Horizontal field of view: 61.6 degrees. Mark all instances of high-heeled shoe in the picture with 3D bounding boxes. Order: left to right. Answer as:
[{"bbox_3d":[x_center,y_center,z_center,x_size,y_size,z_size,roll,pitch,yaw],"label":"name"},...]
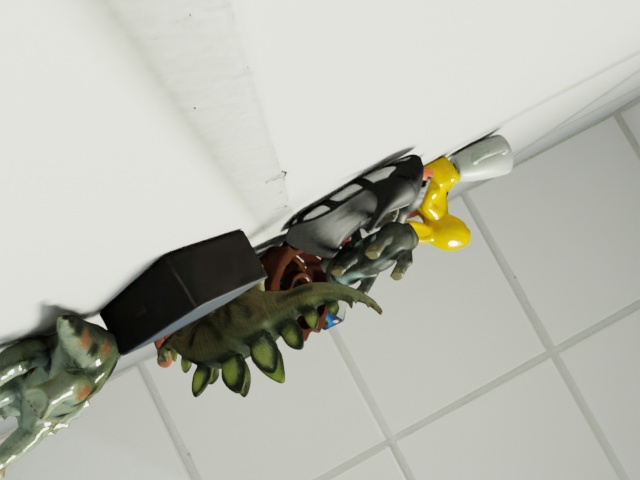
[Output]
[{"bbox_3d":[0.044,-0.055,0.803,0.249,0.086,0.145,-7,-136,53],"label":"high-heeled shoe"}]

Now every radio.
[{"bbox_3d":[-0.180,0.071,0.700,0.131,0.073,0.229,-24,176,-46],"label":"radio"}]

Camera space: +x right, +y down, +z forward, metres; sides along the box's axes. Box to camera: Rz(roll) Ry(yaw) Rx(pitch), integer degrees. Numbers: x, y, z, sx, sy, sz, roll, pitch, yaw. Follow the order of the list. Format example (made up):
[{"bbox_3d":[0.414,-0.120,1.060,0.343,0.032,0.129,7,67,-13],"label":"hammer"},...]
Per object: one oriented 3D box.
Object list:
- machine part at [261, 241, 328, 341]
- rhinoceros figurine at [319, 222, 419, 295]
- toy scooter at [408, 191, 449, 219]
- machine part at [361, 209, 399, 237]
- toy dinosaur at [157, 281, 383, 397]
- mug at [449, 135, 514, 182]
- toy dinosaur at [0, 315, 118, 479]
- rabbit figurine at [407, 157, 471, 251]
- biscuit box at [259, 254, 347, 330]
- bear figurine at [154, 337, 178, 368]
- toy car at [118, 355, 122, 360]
[{"bbox_3d":[-0.045,0.088,0.945,0.056,0.179,0.179,1,-165,39],"label":"machine part"},{"bbox_3d":[0.065,0.024,0.826,0.190,0.073,0.112,-28,-149,48],"label":"rhinoceros figurine"},{"bbox_3d":[0.182,-0.077,1.158,0.135,0.075,0.184,-21,176,-45],"label":"toy scooter"},{"bbox_3d":[0.083,-0.042,0.940,0.079,0.079,0.243,-27,176,-8],"label":"machine part"},{"bbox_3d":[-0.113,0.128,0.816,0.471,0.198,0.105,-30,157,34],"label":"toy dinosaur"},{"bbox_3d":[0.312,-0.153,1.042,0.107,0.080,0.109,-19,179,-4],"label":"mug"},{"bbox_3d":[-0.333,0.171,0.689,0.405,0.131,0.192,-36,-176,31],"label":"toy dinosaur"},{"bbox_3d":[0.217,-0.051,1.028,0.162,0.173,0.122,-31,180,-9],"label":"rabbit figurine"},{"bbox_3d":[-0.041,0.099,1.055,0.063,0.202,0.059,-34,-151,42],"label":"biscuit box"},{"bbox_3d":[-0.274,0.194,1.194,0.196,0.120,0.132,-26,179,1],"label":"bear figurine"},{"bbox_3d":[-0.326,0.167,0.993,0.202,0.056,0.073,-26,-179,-13],"label":"toy car"}]
